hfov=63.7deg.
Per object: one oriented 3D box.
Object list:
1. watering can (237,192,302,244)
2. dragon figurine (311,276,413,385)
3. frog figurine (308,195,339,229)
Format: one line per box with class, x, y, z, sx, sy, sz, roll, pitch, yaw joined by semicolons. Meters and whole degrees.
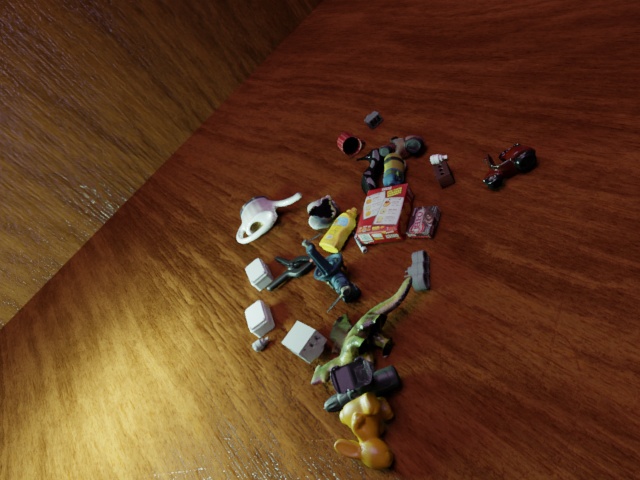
watering can;-0.233;-0.123;2.251;0.347;0.102;0.228;-40;35;4
dragon figurine;0.111;0.270;1.552;0.243;0.120;0.416;5;54;54
frog figurine;0.006;-0.103;2.047;0.139;0.122;0.158;-62;4;-13
